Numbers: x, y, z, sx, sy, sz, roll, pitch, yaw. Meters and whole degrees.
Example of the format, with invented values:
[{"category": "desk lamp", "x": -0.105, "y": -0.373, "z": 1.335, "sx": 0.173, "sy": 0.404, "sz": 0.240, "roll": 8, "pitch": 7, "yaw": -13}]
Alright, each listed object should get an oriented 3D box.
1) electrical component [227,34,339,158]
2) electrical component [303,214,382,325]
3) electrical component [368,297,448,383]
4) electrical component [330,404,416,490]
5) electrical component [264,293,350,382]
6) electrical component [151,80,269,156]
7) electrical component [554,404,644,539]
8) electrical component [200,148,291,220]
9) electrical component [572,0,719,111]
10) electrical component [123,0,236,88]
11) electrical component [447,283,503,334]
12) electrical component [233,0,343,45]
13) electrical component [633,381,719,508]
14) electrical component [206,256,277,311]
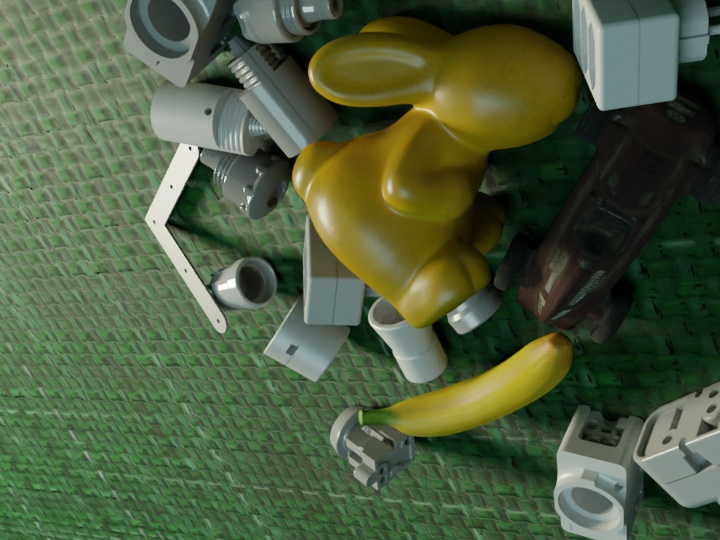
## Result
[{"category": "electrical component", "x": -0.055, "y": -0.117, "z": 0.692, "sx": 0.043, "sy": 0.043, "sz": 0.081, "roll": -24, "pitch": 113, "yaw": 44}, {"category": "electrical component", "x": 0.000, "y": 0.000, "z": 0.753, "sx": 0.077, "sy": 0.065, "sz": 0.047, "roll": 2, "pitch": 135, "yaw": -6}, {"category": "electrical component", "x": 0.038, "y": 0.051, "z": 0.787, "sx": 0.044, "sy": 0.044, "sz": 0.065, "roll": -1, "pitch": 132, "yaw": 34}, {"category": "electrical component", "x": 0.009, "y": 0.140, "z": 0.876, "sx": 0.055, "sy": 0.066, "sz": 0.048, "roll": 31, "pitch": 143, "yaw": 36}, {"category": "electrical component", "x": -0.040, "y": 0.054, "z": 0.832, "sx": 0.047, "sy": 0.055, "sz": 0.055, "roll": 33, "pitch": 139, "yaw": -3}, {"category": "electrical component", "x": -0.097, "y": -0.103, "z": 0.731, "sx": 0.081, "sy": 0.043, "sz": 0.043, "roll": 13, "pitch": 134, "yaw": 24}, {"category": "electrical component", "x": 0.174, "y": 0.152, "z": 0.778, "sx": 0.050, "sy": 0.055, "sz": 0.089, "roll": 11, "pitch": 133, "yaw": 26}, {"category": "electrical component", "x": -0.083, "y": -0.068, "z": 0.756, "sx": 0.062, "sy": 0.048, "sz": 0.048, "roll": 32, "pitch": 139, "yaw": 14}, {"category": "electrical component", "x": 0.151, "y": -0.121, "z": 0.541, "sx": 0.077, "sy": 0.065, "sz": 0.047, "roll": -8, "pitch": 129, "yaw": 3}, {"category": "electrical component", "x": -0.109, "y": -0.166, "z": 0.673, "sx": 0.050, "sy": 0.055, "sz": 0.089, "roll": 35, "pitch": 139, "yaw": 1}, {"category": "electrical component", "x": 0.068, "y": 0.014, "z": 0.734, "sx": 0.046, "sy": 0.040, "sz": 0.040, "roll": 49, "pitch": 137, "yaw": -7}, {"category": "electrical component", "x": -0.041, "y": -0.158, "z": 0.644, "sx": 0.062, "sy": 0.043, "sz": 0.043, "roll": 5, "pitch": 130, "yaw": 29}, {"category": "electrical component", "x": 0.237, "y": 0.115, "z": 0.704, "sx": 0.059, "sy": 0.053, "sz": 0.095, "roll": 43, "pitch": 138, "yaw": -9}, {"category": "electrical component", "x": -0.094, "y": 0.012, "z": 0.841, "sx": 0.046, "sy": 0.040, "sz": 0.040, "roll": -14, "pitch": 119, "yaw": 47}]
